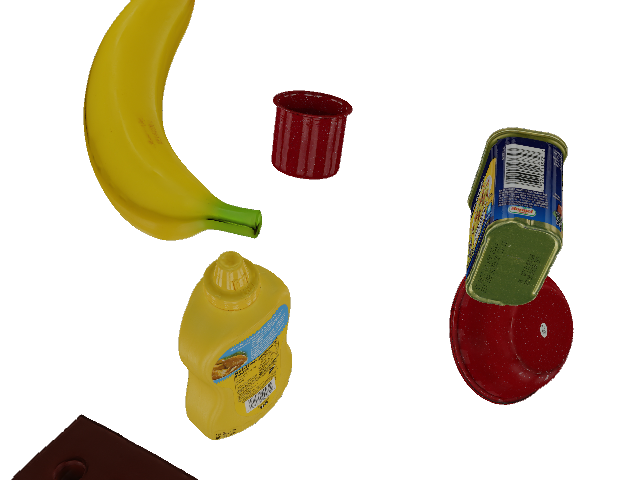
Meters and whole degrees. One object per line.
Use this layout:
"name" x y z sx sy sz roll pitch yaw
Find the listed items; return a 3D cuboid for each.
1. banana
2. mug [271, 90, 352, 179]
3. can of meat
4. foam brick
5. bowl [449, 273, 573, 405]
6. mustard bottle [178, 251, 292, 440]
"banana" -0.081 -0.064 0.518 0.069 0.198 0.037 -6 -41 -15
"mug" -0.009 -0.127 1.259 0.093 0.081 0.117 17 26 19
"can of meat" 0.137 -0.014 0.752 0.057 0.084 0.102 10 -36 1
"foam brick" -0.084 0.120 0.441 0.078 0.051 0.052 22 45 26
"bowl" 0.213 0.093 1.115 0.161 0.162 0.055 0 -2 -34
"mustard bottle" -0.064 0.072 0.812 0.096 0.192 0.058 -38 62 -26
